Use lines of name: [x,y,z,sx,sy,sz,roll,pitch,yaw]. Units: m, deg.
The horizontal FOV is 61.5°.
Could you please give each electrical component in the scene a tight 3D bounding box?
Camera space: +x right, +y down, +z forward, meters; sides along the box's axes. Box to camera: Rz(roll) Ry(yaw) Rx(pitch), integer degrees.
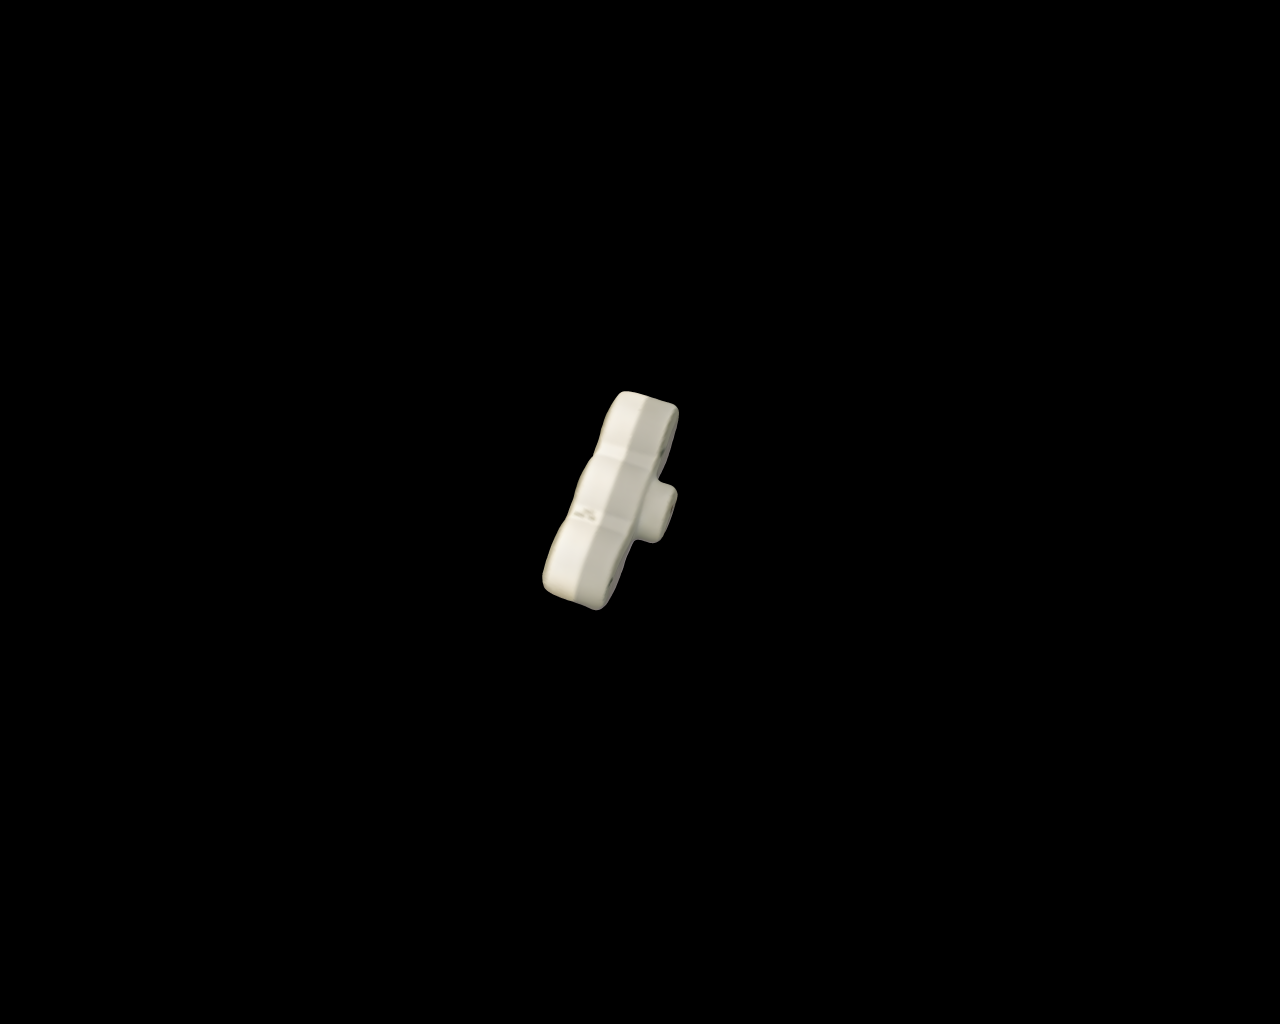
electrical component: [0.001,-0.003,0.650,0.074,0.138,0.052,19,-19,7]
